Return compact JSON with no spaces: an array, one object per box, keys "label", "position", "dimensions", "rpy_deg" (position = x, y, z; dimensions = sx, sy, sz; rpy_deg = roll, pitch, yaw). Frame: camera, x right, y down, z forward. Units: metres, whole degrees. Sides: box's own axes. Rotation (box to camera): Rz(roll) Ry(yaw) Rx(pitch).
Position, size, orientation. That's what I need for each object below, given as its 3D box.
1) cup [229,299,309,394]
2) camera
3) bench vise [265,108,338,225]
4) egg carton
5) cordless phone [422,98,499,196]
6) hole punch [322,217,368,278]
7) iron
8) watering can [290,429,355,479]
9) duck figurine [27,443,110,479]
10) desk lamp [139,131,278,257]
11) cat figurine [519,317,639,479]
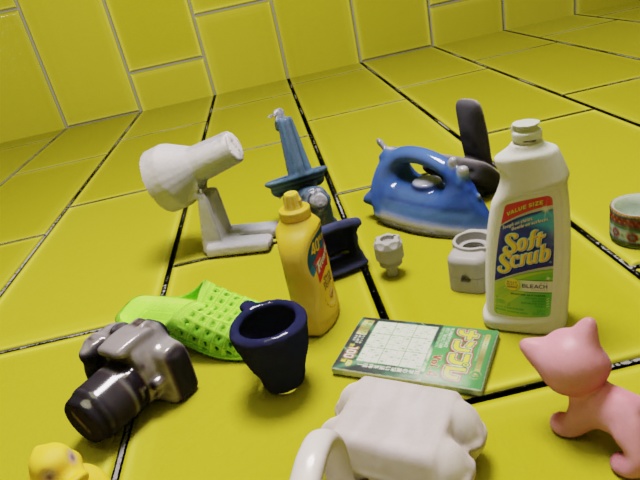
[{"label":"cup","position":[-0.059,0.127,0.682],"dimensions":[0.092,0.095,0.117],"rpy_deg":[-25,28,-24]},{"label":"camera","position":[-0.245,0.162,0.687],"dimensions":[0.142,0.101,0.137],"rpy_deg":[5,31,32]},{"label":"bench vise","position":[-0.026,-0.125,1.035],"dimensions":[0.122,0.220,0.206],"rpy_deg":[-27,30,-28]},{"label":"egg carton","position":[0.074,0.186,0.533],"dimensions":[0.149,0.069,0.107],"rpy_deg":[2,29,28]},{"label":"cordless phone","position":[0.253,-0.172,1.048],"dimensions":[0.094,0.185,0.147],"rpy_deg":[-30,31,-32]},{"label":"hole punch","position":[0.008,0.003,0.908],"dimensions":[0.109,0.091,0.100],"rpy_deg":[-20,27,-16]},{"label":"iron","position":[0.187,-0.095,0.970],"dimensions":[0.119,0.142,0.257],"rpy_deg":[-30,31,-32]},{"label":"watering can","position":[0.001,0.211,0.370],"dimensions":[0.173,0.194,0.101],"rpy_deg":[-12,26,0]},{"label":"duck figurine","position":[-0.255,0.235,0.560],"dimensions":[0.104,0.086,0.078],"rpy_deg":[7,32,34]},{"label":"desk lamp","position":[-0.197,-0.084,1.036],"dimensions":[0.203,0.214,0.118],"rpy_deg":[-6,26,12]},{"label":"cat figurine","position":[0.248,0.129,0.516],"dimensions":[0.067,0.118,0.127],"rpy_deg":[-26,29,-27]}]
